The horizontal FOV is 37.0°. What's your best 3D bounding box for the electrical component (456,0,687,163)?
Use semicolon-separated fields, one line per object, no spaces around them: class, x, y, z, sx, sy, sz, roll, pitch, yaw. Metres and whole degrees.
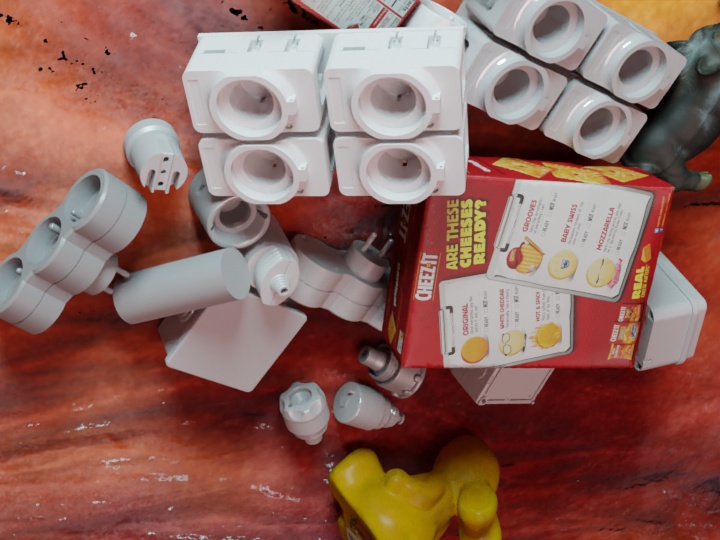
electrical component;0.160;-0.162;0.853;0.186;0.060;0.105;15;117;-34

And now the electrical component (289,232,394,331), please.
electrical component;0.000;0.000;0.907;0.138;0.052;0.073;20;115;-36

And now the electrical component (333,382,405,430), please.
electrical component;0.010;0.133;1.026;0.078;0.040;0.040;22;114;-37

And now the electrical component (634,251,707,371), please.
electrical component;0.272;0.032;1.025;0.057;0.113;0.078;-10;129;-15

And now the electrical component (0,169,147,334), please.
electrical component;-0.206;-0.005;0.801;0.138;0.052;0.074;-44;132;11

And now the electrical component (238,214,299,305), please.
electrical component;-0.072;-0.007;0.847;0.043;0.081;0.043;-13;130;-16

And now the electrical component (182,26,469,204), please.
electrical component;-0.020;-0.106;0.753;0.186;0.060;0.105;0;131;9

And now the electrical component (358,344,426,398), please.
electrical component;0.027;0.088;0.997;0.062;0.048;0.048;27;111;-31

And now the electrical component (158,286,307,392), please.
electrical component;-0.108;0.044;0.892;0.100;0.048;0.099;24;112;-38

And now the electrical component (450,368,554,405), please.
electrical component;0.144;0.089;1.047;0.096;0.061;0.061;5;123;-39

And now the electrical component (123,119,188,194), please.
electrical component;-0.147;-0.081;0.775;0.040;0.046;0.040;-13;130;-16

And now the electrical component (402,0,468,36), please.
electrical component;0.050;-0.149;0.795;0.043;0.079;0.077;12;119;-35

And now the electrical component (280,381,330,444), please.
electrical component;-0.049;0.136;0.997;0.043;0.043;0.062;-22;133;-9

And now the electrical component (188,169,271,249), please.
electrical component;-0.099;-0.049;0.823;0.055;0.047;0.055;-13;130;-16
